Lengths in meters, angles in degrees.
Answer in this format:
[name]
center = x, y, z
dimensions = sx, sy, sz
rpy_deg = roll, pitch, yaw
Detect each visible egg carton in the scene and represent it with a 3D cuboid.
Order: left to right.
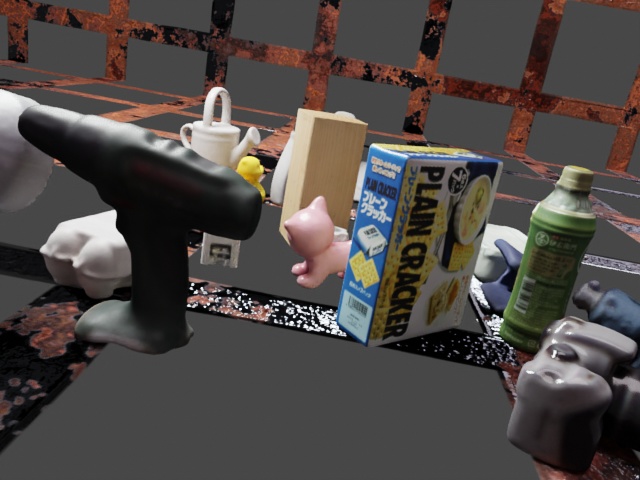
[egg carton]
center = -0.239, 0.013, 0.675
dimensions = 0.107, 0.069, 0.151
rpy_deg = 17, 19, 20

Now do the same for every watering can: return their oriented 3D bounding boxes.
[watering can]
center = -0.209, -0.218, 1.193
dimensions = 0.173, 0.194, 0.101
rpy_deg = 9, 18, -4

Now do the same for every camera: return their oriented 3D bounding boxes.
[camera]
center = 0.257, 0.139, 0.513
dimensions = 0.136, 0.101, 0.144
rpy_deg = 20, 21, 29

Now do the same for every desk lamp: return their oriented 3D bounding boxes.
[desk lamp]
center = -0.359, -0.037, 0.527
dimensions = 0.117, 0.213, 0.204
rpy_deg = 18, 20, 23

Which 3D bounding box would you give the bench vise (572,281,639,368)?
[bench vise]
center = 0.387, 0.071, 0.595
dimensions = 0.207, 0.220, 0.121
rpy_deg = 12, 18, 6

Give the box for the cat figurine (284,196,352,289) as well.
[cat figurine]
center = 0.007, 0.003, 0.763
dimensions = 0.128, 0.118, 0.067
rpy_deg = 5, 19, -16

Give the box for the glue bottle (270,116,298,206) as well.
[glue bottle]
center = -0.053, -0.155, 1.122
dimensions = 0.037, 0.173, 0.078
rpy_deg = 22, 21, 32

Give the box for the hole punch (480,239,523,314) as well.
[hole punch]
center = 0.289, 0.054, 0.806
dimensions = 0.101, 0.091, 0.108
rpy_deg = 10, 18, -1

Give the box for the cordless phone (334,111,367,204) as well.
[cordless phone]
center = 0.074, -0.174, 1.230
dimensions = 0.147, 0.185, 0.094
rpy_deg = 11, 18, 4

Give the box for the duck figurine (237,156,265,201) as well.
[duck figurine]
center = -0.142, -0.117, 1.098
dimensions = 0.077, 0.086, 0.105
rpy_deg = 18, 19, 22

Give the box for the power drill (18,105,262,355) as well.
[power drill]
center = -0.175, -0.006, 0.541
dimensions = 0.229, 0.208, 0.075
rpy_deg = 10, 18, 1
